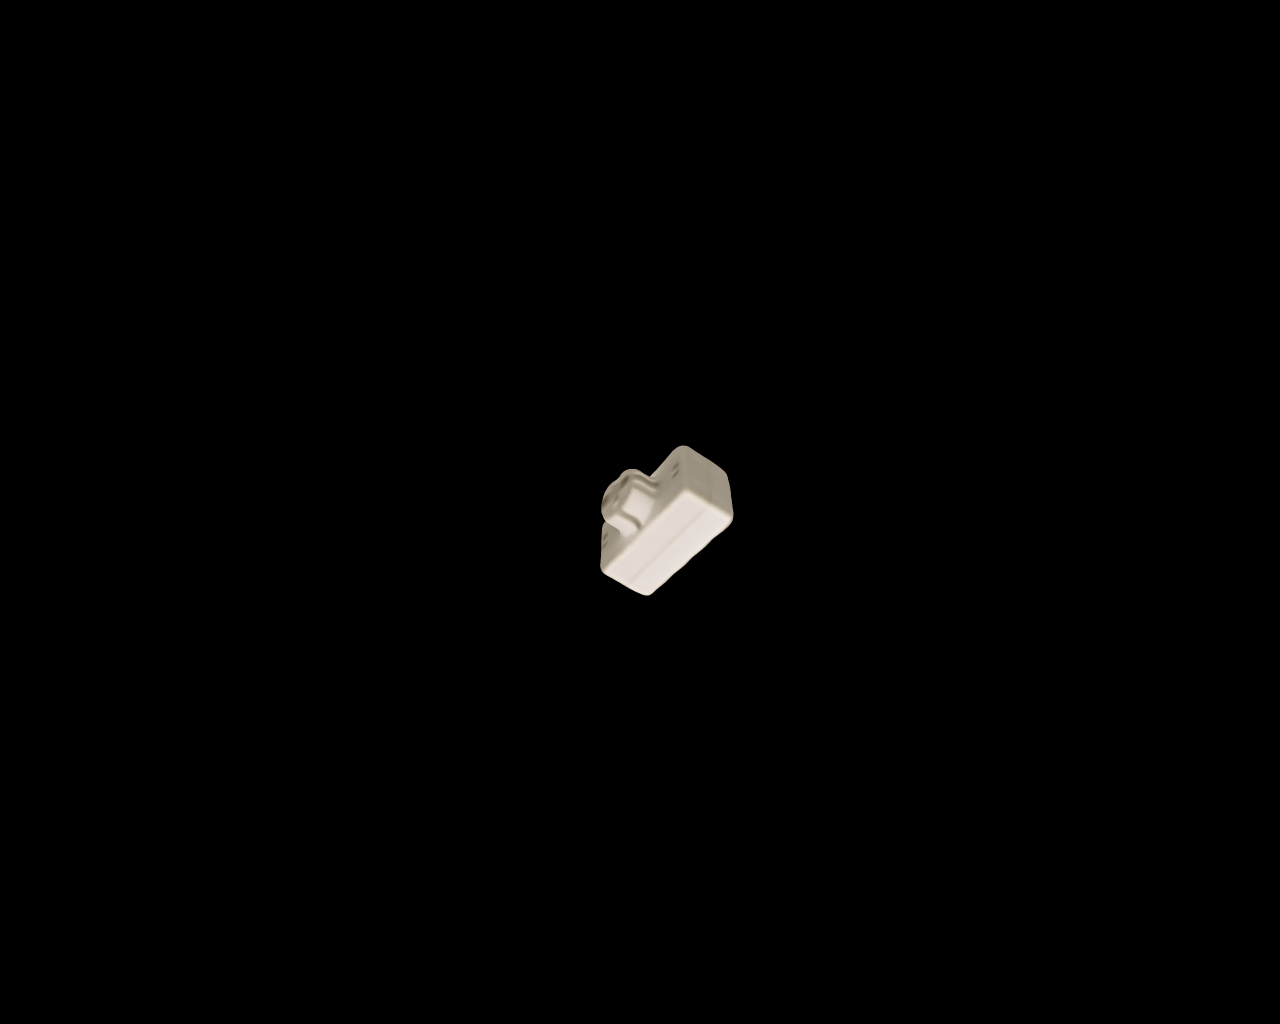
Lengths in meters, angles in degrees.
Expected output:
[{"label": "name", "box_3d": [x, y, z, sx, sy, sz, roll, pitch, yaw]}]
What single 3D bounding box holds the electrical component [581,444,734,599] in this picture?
[{"label": "electrical component", "box_3d": [0.001, -0.003, 0.650, 0.075, 0.083, 0.047, 32, 32, -22]}]
